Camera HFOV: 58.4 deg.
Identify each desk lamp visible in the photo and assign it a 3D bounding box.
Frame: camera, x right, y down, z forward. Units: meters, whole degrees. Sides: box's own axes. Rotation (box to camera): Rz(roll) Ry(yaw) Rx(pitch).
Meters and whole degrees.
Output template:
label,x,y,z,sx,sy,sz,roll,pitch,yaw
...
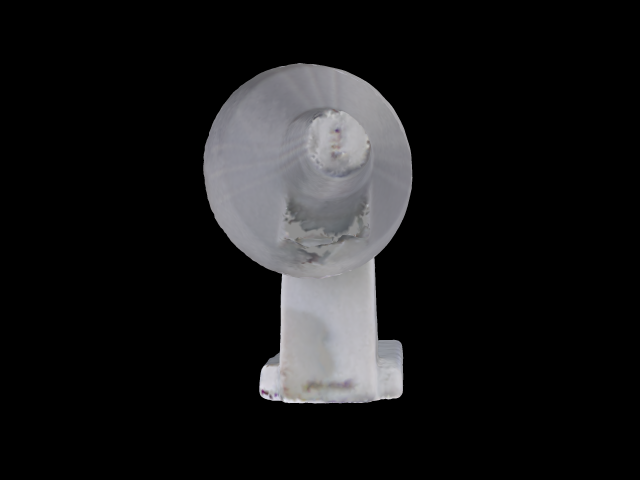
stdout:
label,x,y,z,sx,sy,sz,roll,pitch,yaw
desk lamp,0.004,0.001,0.400,0.117,0.213,0.203,0,0,8
